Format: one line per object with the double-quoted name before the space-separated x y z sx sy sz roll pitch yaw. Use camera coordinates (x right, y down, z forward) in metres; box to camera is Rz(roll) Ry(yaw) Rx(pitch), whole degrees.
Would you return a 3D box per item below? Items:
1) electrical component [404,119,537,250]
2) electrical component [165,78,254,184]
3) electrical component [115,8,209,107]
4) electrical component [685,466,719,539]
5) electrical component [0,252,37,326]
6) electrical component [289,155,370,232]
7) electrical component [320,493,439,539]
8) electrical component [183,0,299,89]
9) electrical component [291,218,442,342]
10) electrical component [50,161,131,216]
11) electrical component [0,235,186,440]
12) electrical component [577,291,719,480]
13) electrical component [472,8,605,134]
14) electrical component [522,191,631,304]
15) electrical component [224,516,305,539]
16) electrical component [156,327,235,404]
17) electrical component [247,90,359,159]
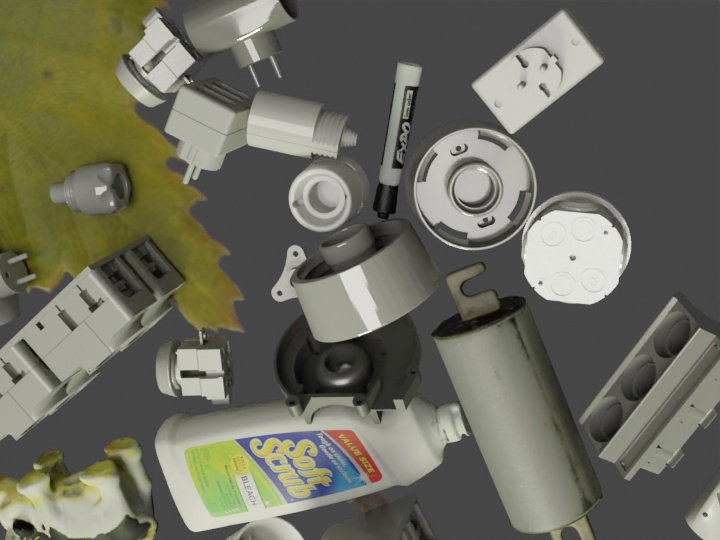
"electrical component" 0.083 -0.063 0.806 0.099 0.064 0.099 0 100 1
"electrical component" -0.119 -0.102 0.834 0.047 0.065 0.076 27 110 6
"electrical component" -0.157 -0.160 0.839 0.055 0.048 0.066 -40 92 13
"electrical component" 0.302 0.178 0.814 0.079 0.043 0.077 30 110 4
"electrical component" -0.314 0.007 0.927 0.079 0.044 0.077 -18 100 19
"electrical component" -0.025 -0.058 0.831 0.055 0.047 0.055 4 106 14
"electrical component" 0.005 0.251 0.854 0.089 0.150 0.061 -26 96 20
"electrical component" -0.083 -0.178 0.815 0.077 0.043 0.079 -19 100 19
"electrical component" 0.000 0.000 0.805 0.108 0.108 0.060 -21 106 19
"electrical component" -0.224 -0.066 0.884 0.062 0.043 0.043 -5 104 17
"electrical component" -0.238 0.062 0.889 0.186 0.105 0.060 -40 92 21
"electrical component" 0.227 0.088 0.794 0.063 0.078 0.121 23 112 -23
"electrical component" 0.124 -0.138 0.755 0.083 0.075 0.047 -38 93 21
"electrical component" 0.158 -0.015 0.793 0.080 0.051 0.080 4 106 14
"electrical component" -0.088 0.267 0.914 0.064 0.099 0.099 -32 95 27
"electrical component" -0.138 0.082 0.902 0.055 0.048 0.066 -2 105 7
"electrical component" -0.041 -0.108 0.821 0.081 0.043 0.043 13 108 5
